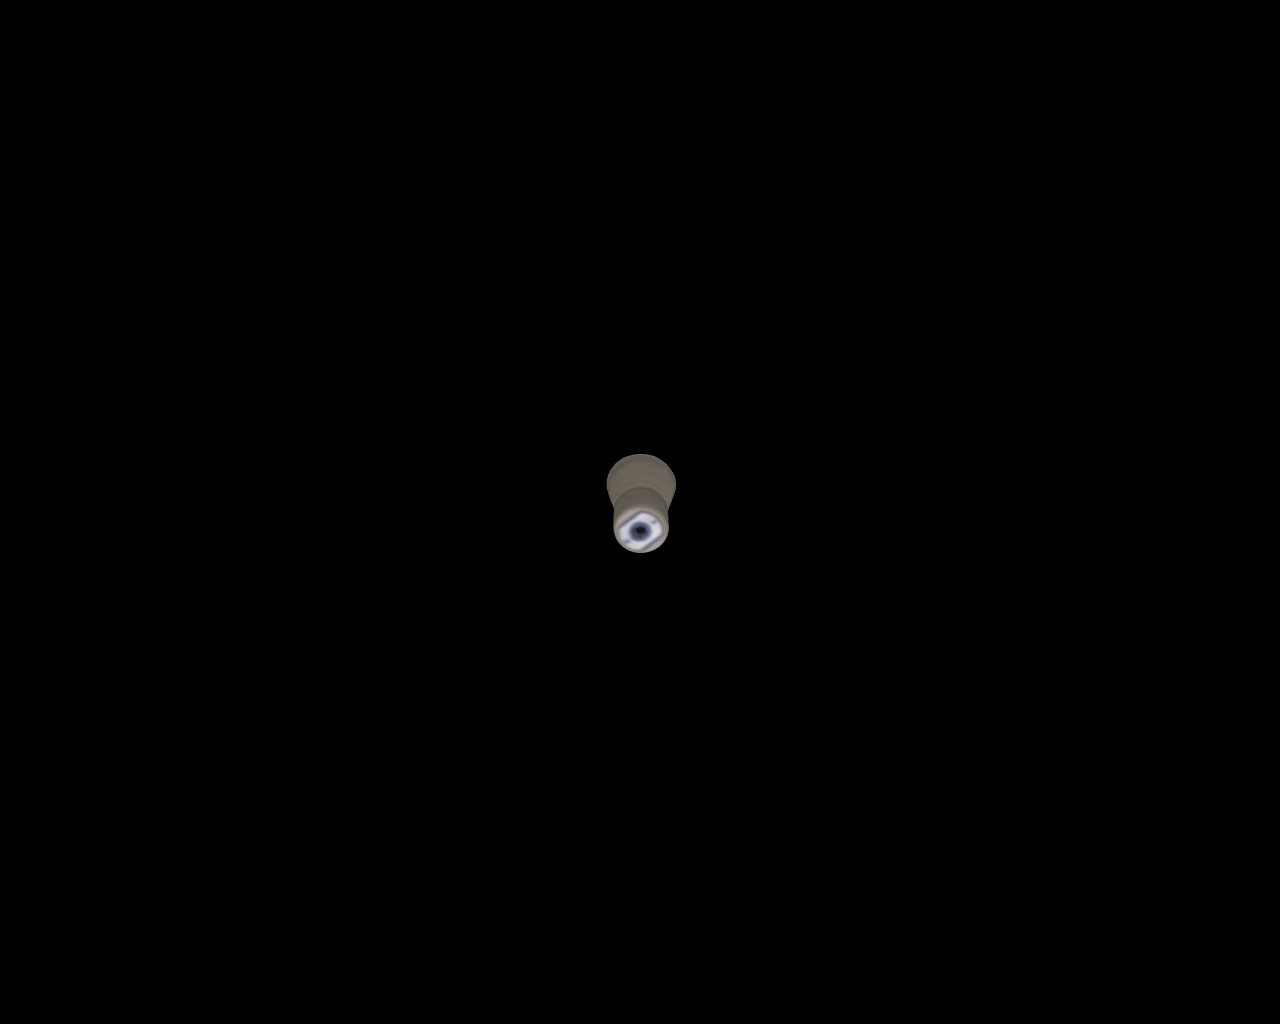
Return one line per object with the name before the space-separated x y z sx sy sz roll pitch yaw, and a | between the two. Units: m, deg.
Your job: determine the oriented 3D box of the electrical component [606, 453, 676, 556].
electrical component | 0.001 -0.003 0.650 0.044 0.044 0.065 0 28 0
